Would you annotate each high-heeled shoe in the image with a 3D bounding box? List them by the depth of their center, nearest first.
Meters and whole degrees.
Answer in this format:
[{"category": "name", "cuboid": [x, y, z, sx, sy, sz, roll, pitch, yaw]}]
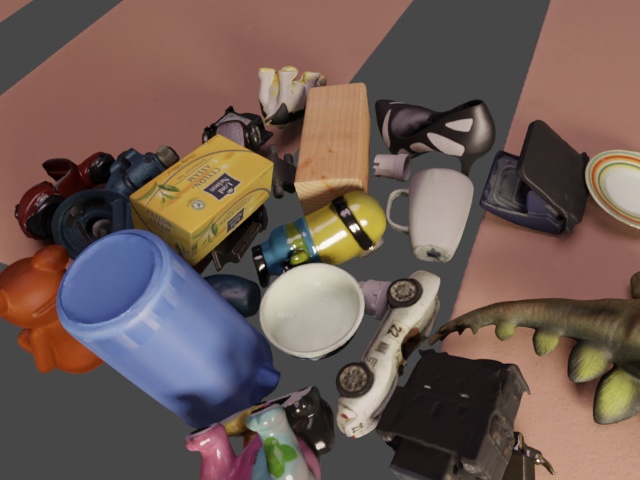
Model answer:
[{"category": "high-heeled shoe", "cuboid": [0.149, -0.181, 0.769, 0.086, 0.145, 0.249, -32, 53, -15]}]

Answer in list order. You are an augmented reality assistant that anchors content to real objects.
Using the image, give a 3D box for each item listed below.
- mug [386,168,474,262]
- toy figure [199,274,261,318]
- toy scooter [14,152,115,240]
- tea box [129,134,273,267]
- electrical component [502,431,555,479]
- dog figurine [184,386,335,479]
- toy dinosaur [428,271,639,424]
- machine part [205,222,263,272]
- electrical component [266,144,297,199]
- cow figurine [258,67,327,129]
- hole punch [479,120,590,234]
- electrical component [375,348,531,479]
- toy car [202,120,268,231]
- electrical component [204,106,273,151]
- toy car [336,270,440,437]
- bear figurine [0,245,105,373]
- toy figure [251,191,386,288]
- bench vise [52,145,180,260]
[{"category": "mug", "cuboid": [0.139, -0.029, 0.692, 0.110, 0.080, 0.107, 6, 62, 12]}, {"category": "toy figure", "cuboid": [-0.154, 0.068, 0.689, 0.155, 0.064, 0.058, 5, 71, 17]}, {"category": "toy scooter", "cuboid": [-0.422, -0.081, 0.864, 0.135, 0.075, 0.184, 16, 56, 30]}, {"category": "tea box", "cuboid": [-0.147, -0.056, 0.691, 0.098, 0.068, 0.170, 27, 47, 14]}, {"category": "electrical component", "cuboid": [0.174, 0.232, 0.496, 0.078, 0.045, 0.102, -23, 40, 32]}, {"category": "dog figurine", "cuboid": [-0.033, 0.258, 0.484, 0.108, 0.191, 0.219, -21, 78, 19]}, {"category": "toy dinosaur", "cuboid": [0.354, 0.103, 0.522, 0.472, 0.104, 0.198, 10, 58, 26]}, {"category": "machine part", "cuboid": [-0.147, 0.007, 0.726, 0.139, 0.039, 0.084, -4, 43, 32]}, {"category": "electrical component", "cuboid": [-0.056, -0.097, 0.803, 0.021, 0.063, 0.094, -30, 55, 31]}, {"category": "cow figurine", "cuboid": [-0.039, -0.234, 0.889, 0.068, 0.098, 0.167, 15, 20, 24]}, {"category": "hole punch", "cuboid": [0.280, -0.072, 0.699, 0.116, 0.092, 0.142, 36, 55, -10]}, {"category": "electrical component", "cuboid": [0.124, 0.175, 0.516, 0.115, 0.058, 0.134, -3, 43, 46]}, {"category": "toy car", "cuboid": [-0.126, -0.087, 0.800, 0.089, 0.053, 0.202, -9, 70, 3]}, {"category": "electrical component", "cuboid": [-0.124, -0.172, 0.887, 0.119, 0.047, 0.075, 23, 60, 27]}, {"category": "toy car", "cuboid": [0.077, 0.121, 0.585, 0.056, 0.073, 0.202, 19, 58, 27]}, {"category": "bear figurine", "cuboid": [-0.323, 0.078, 0.632, 0.132, 0.195, 0.120, 26, 64, 31]}, {"category": "toy figure", "cuboid": [-0.001, 0.000, 0.691, 0.180, 0.089, 0.082, -19, 56, -2]}, {"category": "bench vise", "cuboid": [-0.278, -0.033, 0.749, 0.224, 0.128, 0.241, -29, 33, -2]}]
